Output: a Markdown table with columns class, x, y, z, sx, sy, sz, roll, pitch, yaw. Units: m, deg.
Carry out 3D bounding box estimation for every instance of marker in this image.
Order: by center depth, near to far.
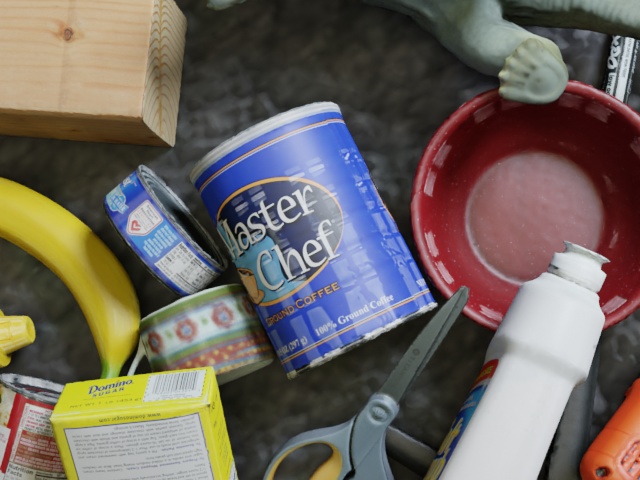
| class | x | y | z | sx | sy | sz | roll | pitch | yaw |
| --- | --- | --- | --- | --- | --- | --- | --- | --- | --- |
| marker | 0.196 | -0.125 | 0.688 | 0.020 | 0.020 | 0.121 | 11 | 86 | 6 |

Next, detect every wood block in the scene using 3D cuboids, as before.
| class | x | y | z | sx | sy | sz | roll | pitch | yaw |
| --- | --- | --- | --- | --- | --- | --- | --- | --- | --- |
| wood block | -0.200 | -0.118 | 0.689 | 0.206 | 0.090 | 0.091 | 5 | 85 | 6 |

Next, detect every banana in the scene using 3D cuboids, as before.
| class | x | y | z | sx | sy | sz | roll | pitch | yaw |
| --- | --- | --- | --- | --- | --- | --- | --- | --- | --- |
| banana | -0.178 | 0.011 | 0.694 | 0.198 | 0.037 | 0.069 | 45 | 58 | 12 |

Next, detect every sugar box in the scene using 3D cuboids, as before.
| class | x | y | z | sx | sy | sz | roll | pitch | yaw |
| --- | --- | --- | --- | --- | --- | --- | --- | --- | --- |
| sugar box | -0.093 | 0.166 | 0.642 | 0.093 | 0.048 | 0.176 | -6 | 115 | 5 |

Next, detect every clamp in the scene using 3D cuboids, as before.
| class | x | y | z | sx | sy | sz | roll | pitch | yaw |
| --- | --- | --- | --- | --- | --- | --- | --- | --- | --- |
| clamp | 0.125 | 0.165 | 0.662 | 0.164 | 0.036 | 0.210 | -19 | 81 | 6 |

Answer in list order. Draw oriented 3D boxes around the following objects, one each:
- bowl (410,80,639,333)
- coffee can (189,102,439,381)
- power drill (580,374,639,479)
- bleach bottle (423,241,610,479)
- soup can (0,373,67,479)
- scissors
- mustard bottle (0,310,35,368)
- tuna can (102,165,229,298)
| class | x | y | z | sx | sy | sz | roll | pitch | yaw |
| --- | --- | --- | --- | --- | --- | --- | --- | --- | --- |
| bowl | 0.137 | -0.016 | 0.666 | 0.162 | 0.055 | 0.162 | 0 | 85 | 5 |
| coffee can | -0.004 | 0.001 | 0.654 | 0.103 | 0.103 | 0.140 | -27 | 84 | 2 |
| power drill | 0.271 | 0.128 | 0.634 | 0.187 | 0.057 | 0.184 | 41 | 75 | 5 |
| bleach bottle | 0.098 | 0.121 | 0.605 | 0.068 | 0.102 | 0.251 | 24 | 91 | 6 |
| soup can | -0.185 | 0.144 | 0.677 | 0.068 | 0.068 | 0.102 | 17 | 87 | 6 |
| scissors | 0.046 | 0.120 | 0.646 | 0.096 | 0.016 | 0.202 | 47 | 115 | -4 |
| mustard bottle | -0.280 | 0.078 | 0.696 | 0.191 | 0.058 | 0.096 | -13 | 79 | 4 |
| tuna can | -0.097 | -0.004 | 0.672 | 0.034 | 0.086 | 0.086 | -40 | 83 | 3 |
